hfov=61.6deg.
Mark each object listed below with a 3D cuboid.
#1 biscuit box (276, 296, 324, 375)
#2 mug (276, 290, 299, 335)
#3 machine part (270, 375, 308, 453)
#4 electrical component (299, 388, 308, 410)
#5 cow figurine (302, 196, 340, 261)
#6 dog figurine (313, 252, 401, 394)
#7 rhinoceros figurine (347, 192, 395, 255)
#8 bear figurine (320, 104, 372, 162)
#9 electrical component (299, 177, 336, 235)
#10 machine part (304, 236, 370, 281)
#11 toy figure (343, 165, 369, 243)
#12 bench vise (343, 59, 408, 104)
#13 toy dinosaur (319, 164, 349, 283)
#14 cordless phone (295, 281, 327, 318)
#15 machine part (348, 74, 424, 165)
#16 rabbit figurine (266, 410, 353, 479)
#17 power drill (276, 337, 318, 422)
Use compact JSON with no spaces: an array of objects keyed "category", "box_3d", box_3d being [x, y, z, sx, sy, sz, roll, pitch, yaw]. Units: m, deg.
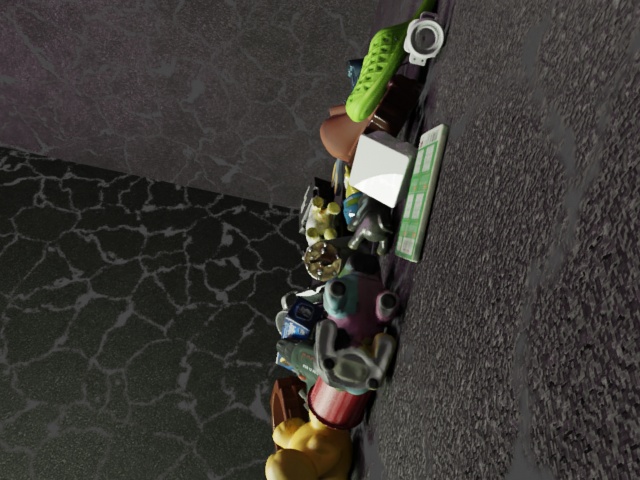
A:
[{"category":"biscuit box","box_3d":[-0.044,0.200,1.109,0.063,0.059,0.202,-53,-15,-37]},{"category":"mug","box_3d":[-0.044,0.166,1.233,0.081,0.109,0.107,-26,2,42]},{"category":"machine part","box_3d":[-0.045,0.405,1.143,0.201,0.087,0.201,108,153,-51]},{"category":"electrical component","box_3d":[-0.001,0.326,1.051,0.021,0.094,0.063,-49,-18,10]},{"category":"cow figurine","box_3d":[-0.004,-0.003,1.196,0.098,0.068,0.167,119,162,-63]},{"category":"dog figurine","box_3d":[0.053,0.114,0.806,0.219,0.109,0.191,7,-87,-88]},{"category":"rhinoceros figurine","box_3d":[0.095,-0.056,0.960,0.190,0.073,0.112,-82,4,-56]},{"category":"bear figurine","box_3d":[0.098,-0.247,1.089,0.196,0.120,0.132,-34,-10,27]},{"category":"electrical component","box_3d":[-0.008,-0.086,1.328,0.134,0.058,0.114,-91,25,-56]},{"category":"machine part","box_3d":[0.037,0.033,1.066,0.243,0.079,0.079,-12,-63,-66]},{"category":"toy figure","box_3d":[0.092,-0.081,1.090,0.082,0.089,0.180,99,173,-55]},{"category":"bench vise","box_3d":[0.114,-0.286,1.237,0.223,0.129,0.240,142,120,-72]},{"category":"toy dinosaur","box_3d":[0.057,-0.002,1.295,0.198,0.105,0.471,126,148,-65]},{"category":"cordless phone","box_3d":[0.037,0.174,1.141,0.088,0.147,0.184,-13,-97,-60]},{"category":"machine part","box_3d":[0.110,-0.198,0.928,0.179,0.056,0.179,-61,0,1]},{"category":"rabbit figurine","box_3d":[-0.024,0.341,0.799,0.173,0.122,0.162,14,-122,-68]},{"category":"power drill","box_3d":[-0.013,0.285,0.968,0.232,0.086,0.207,-8,71,53]}]
